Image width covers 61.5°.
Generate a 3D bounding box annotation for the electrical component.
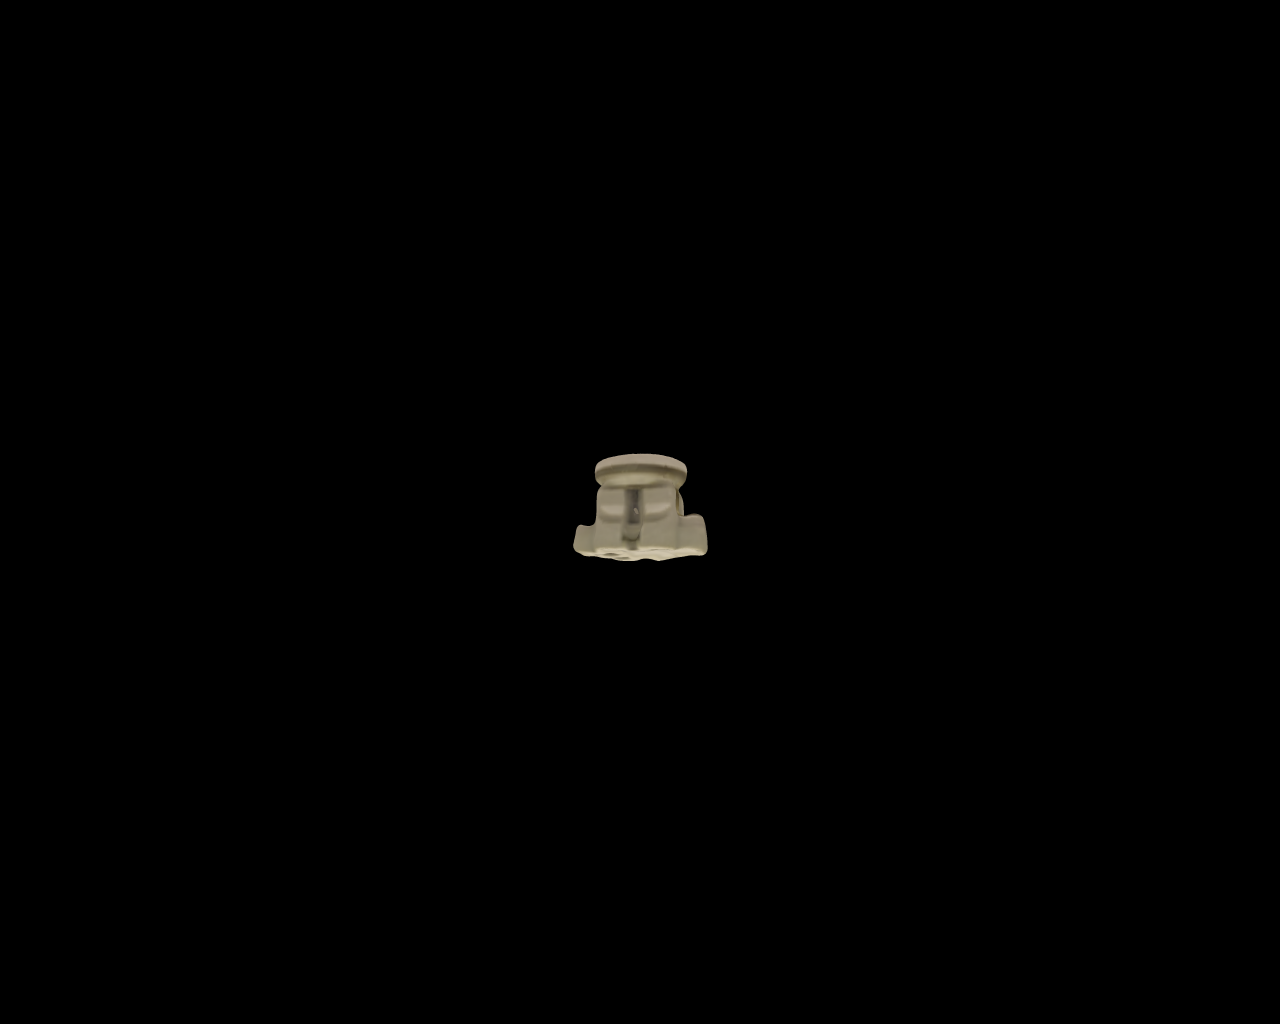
[{"bbox_3d":[0.001,-0.003,0.650,0.078,0.057,0.058,-2,-11,12],"label":"electrical component"}]
